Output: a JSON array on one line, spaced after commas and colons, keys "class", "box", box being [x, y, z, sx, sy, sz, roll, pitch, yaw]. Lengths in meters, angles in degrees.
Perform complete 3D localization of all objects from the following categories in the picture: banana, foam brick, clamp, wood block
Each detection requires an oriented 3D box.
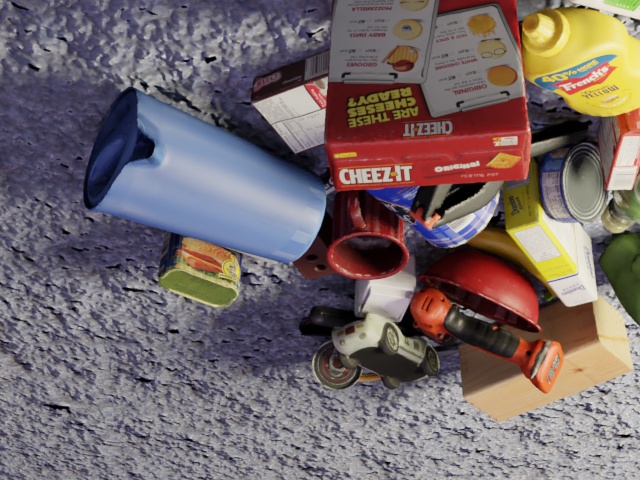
[{"class": "banana", "box": [0.253, 0.029, 1.300, 0.070, 0.037, 0.197, -26, 135, 34]}, {"class": "foam brick", "box": [-0.008, 0.002, 1.269, 0.053, 0.051, 0.078, -14, 140, 21]}, {"class": "clamp", "box": [0.054, 0.113, 1.424, 0.171, 0.039, 0.120, 8, 171, -15]}, {"class": "wood block", "box": [0.296, 0.156, 1.418, 0.206, 0.090, 0.090, -28, 133, 31]}, {"class": "clamp", "box": [0.167, -0.099, 1.051, 0.210, 0.036, 0.164, -41, 132, -7]}]

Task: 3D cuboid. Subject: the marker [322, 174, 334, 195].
[{"class": "marker", "box": [0.028, -0.073, 1.192, 0.121, 0.020, 0.020, -28, 134, 35]}]

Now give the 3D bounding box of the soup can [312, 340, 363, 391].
[{"class": "soup can", "box": [0.026, 0.168, 1.449, 0.068, 0.068, 0.102, 0, 175, 4]}]

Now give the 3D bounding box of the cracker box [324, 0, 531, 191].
[{"class": "cracker box", "box": [0.091, -0.145, 0.923, 0.164, 0.213, 0.072, -4, 143, 8]}]

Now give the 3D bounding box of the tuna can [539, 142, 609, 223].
[{"class": "tuna can", "box": [0.270, -0.060, 1.134, 0.034, 0.086, 0.086, -1, 152, 48]}]

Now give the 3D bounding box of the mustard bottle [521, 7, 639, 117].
[{"class": "mustard bottle", "box": [0.237, -0.166, 0.968, 0.096, 0.058, 0.191, -14, 161, 37]}]

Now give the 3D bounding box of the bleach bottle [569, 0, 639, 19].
[{"class": "bleach bottle", "box": [0.343, -0.227, 0.924, 0.250, 0.068, 0.103, 10, 144, -13]}]

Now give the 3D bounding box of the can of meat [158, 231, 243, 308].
[{"class": "can of meat", "box": [-0.143, 0.025, 1.284, 0.102, 0.084, 0.058, 22, 140, -24]}]

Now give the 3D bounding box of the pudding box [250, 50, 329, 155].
[{"class": "pudding box", "box": [-0.001, -0.141, 1.086, 0.114, 0.039, 0.090, -15, 140, 27]}]

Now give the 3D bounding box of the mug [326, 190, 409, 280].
[{"class": "mug", "box": [0.051, -0.020, 1.211, 0.093, 0.081, 0.117, -9, 142, 16]}]

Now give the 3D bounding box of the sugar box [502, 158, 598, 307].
[{"class": "sugar box", "box": [0.260, -0.006, 1.205, 0.048, 0.093, 0.176, -16, 139, 25]}]

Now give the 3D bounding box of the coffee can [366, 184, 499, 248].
[{"class": "coffee can", "box": [0.108, -0.069, 1.121, 0.103, 0.103, 0.140, -25, 136, 33]}]

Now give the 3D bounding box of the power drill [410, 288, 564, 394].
[{"class": "power drill", "box": [0.208, 0.128, 1.337, 0.188, 0.057, 0.184, 22, 172, 21]}]

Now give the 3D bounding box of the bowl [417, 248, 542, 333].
[{"class": "bowl", "box": [0.201, 0.054, 1.288, 0.162, 0.055, 0.162, 25, 172, 3]}]

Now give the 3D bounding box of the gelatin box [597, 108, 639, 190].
[{"class": "gelatin box", "box": [0.307, -0.106, 1.082, 0.030, 0.073, 0.089, 0, 143, 2]}]

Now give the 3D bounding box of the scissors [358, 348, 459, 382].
[{"class": "scissors", "box": [0.117, 0.160, 1.508, 0.202, 0.016, 0.096, -23, 137, 31]}]

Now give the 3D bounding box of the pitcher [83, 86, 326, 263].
[{"class": "pitcher", "box": [-0.124, -0.060, 1.145, 0.242, 0.149, 0.145, 20, 125, -27]}]
